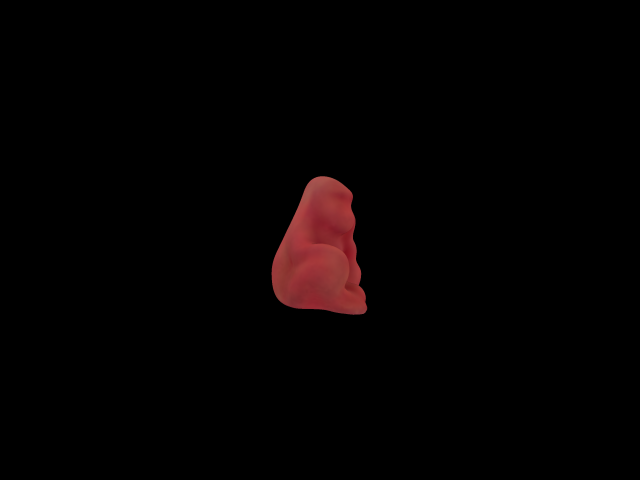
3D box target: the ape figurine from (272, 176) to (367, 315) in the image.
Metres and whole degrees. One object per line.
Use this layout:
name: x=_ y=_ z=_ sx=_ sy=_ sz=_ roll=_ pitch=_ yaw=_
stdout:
ape figurine: x=0.004 y=0.001 z=0.400 sx=0.076 sy=0.092 sz=0.078 roll=2 pitch=4 yaw=31
